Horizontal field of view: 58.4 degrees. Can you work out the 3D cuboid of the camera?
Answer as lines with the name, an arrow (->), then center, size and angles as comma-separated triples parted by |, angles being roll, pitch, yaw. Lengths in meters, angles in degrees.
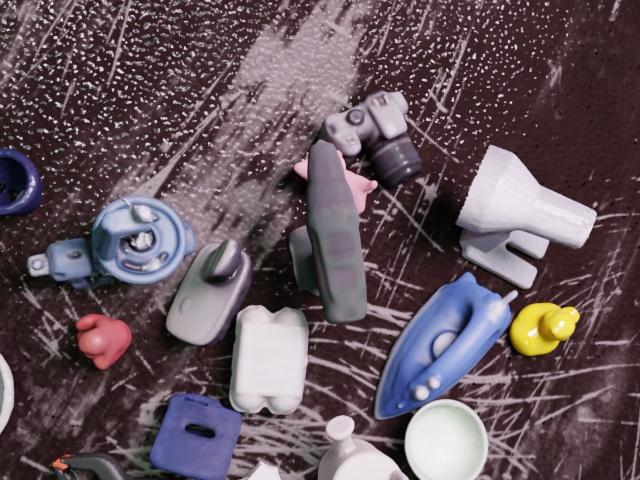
camera -> 0.090, -0.148, 0.883 | 0.143, 0.100, 0.137 | -27, 84, -13

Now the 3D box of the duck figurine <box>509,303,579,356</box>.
duck figurine -> 0.349, 0.135, 0.877 | 0.105, 0.086, 0.077 | -30, 85, -13

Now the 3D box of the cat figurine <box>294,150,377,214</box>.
cat figurine -> 0.025, -0.096, 0.854 | 0.128, 0.117, 0.067 | 21, 77, -4

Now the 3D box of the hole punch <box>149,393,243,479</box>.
hole punch -> -0.165, 0.262, 0.768 | 0.109, 0.091, 0.101 | 17, 77, -5

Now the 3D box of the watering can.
watering can -> 0.054, 0.317, 0.740 | 0.173, 0.194, 0.101 | 44, 76, 2

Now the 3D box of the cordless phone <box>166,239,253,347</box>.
cordless phone -> -0.147, 0.067, 0.761 | 0.094, 0.185, 0.148 | 22, 77, -4

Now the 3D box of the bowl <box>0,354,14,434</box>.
bowl -> -0.473, 0.205, 0.739 | 0.167, 0.074, 0.167 | 2, 79, -9

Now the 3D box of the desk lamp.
desk lamp -> 0.281, -0.030, 0.833 | 0.203, 0.213, 0.118 | 28, 76, -3

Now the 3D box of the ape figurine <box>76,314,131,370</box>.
ape figurine -> -0.298, 0.136, 0.771 | 0.076, 0.092, 0.078 | -6, 80, -10

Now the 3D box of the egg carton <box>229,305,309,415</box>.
egg carton -> -0.071, 0.170, 0.812 | 0.107, 0.069, 0.150 | 5, 78, -8

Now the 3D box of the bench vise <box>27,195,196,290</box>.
bench vise -> -0.265, 0.015, 0.734 | 0.207, 0.219, 0.121 | -33, 85, -13

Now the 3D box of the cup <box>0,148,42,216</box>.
cup -> -0.432, -0.079, 0.790 | 0.092, 0.095, 0.118 | -36, 86, -13

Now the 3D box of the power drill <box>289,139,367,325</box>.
power drill -> 0.007, 0.003, 0.786 | 0.076, 0.208, 0.229 | -10, 81, -10

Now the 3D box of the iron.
iron -> 0.180, 0.163, 0.816 | 0.118, 0.141, 0.258 | 43, 76, 1
